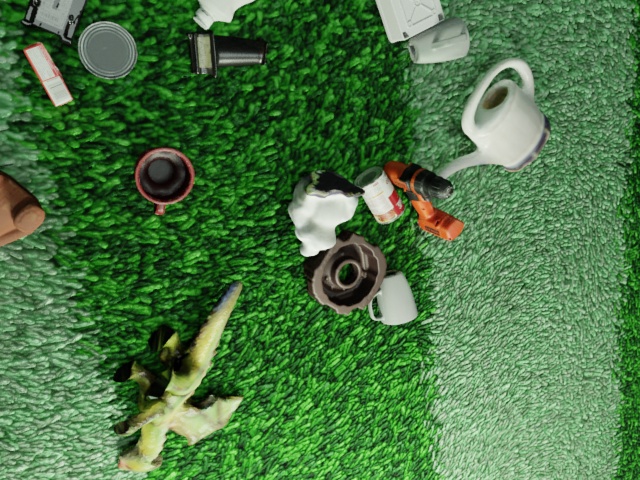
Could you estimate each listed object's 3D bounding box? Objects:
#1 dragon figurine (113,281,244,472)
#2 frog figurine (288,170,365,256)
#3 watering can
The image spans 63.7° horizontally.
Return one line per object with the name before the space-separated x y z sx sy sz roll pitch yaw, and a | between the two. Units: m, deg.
dragon figurine | -0.240 0.282 0.983 0.412 0.124 0.238 -44 135 -8
frog figurine | 0.003 -0.051 1.008 0.138 0.125 0.156 -13 136 -35
watering can | 0.383 -0.226 1.137 0.222 0.105 0.348 32 87 -29
